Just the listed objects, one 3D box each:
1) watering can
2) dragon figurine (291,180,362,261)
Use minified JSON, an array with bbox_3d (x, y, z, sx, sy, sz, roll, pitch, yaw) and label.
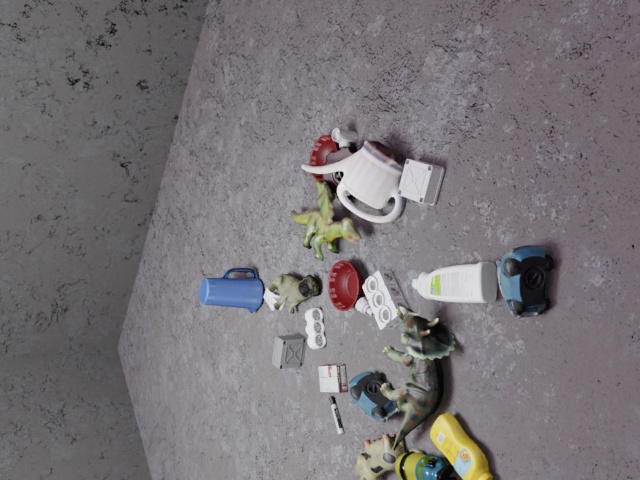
[{"bbox_3d":[0.118,-0.203,1.556,0.350,0.105,0.221,36,109,15],"label":"watering can"},{"bbox_3d":[0.005,-0.087,1.727,0.417,0.122,0.238,45,131,45],"label":"dragon figurine"}]
